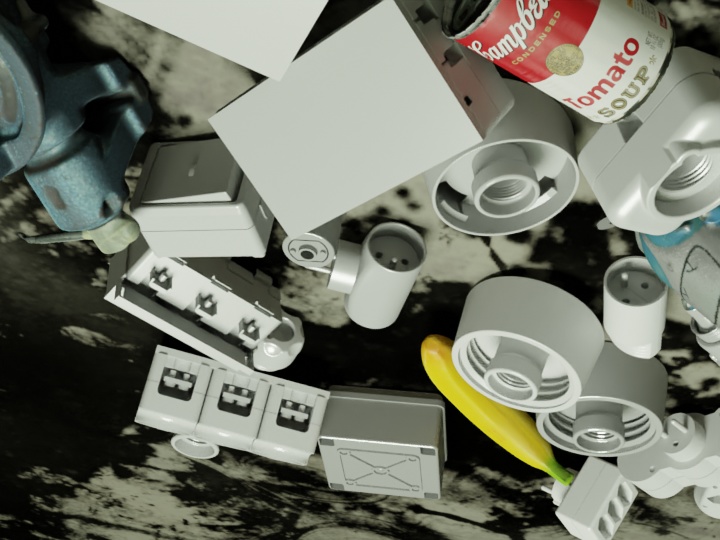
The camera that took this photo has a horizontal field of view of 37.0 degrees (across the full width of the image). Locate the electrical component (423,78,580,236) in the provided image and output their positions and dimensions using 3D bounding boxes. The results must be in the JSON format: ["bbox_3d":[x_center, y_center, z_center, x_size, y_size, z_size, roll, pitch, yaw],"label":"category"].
[{"bbox_3d":[0.084,-0.069,0.663,0.099,0.064,0.099,-4,144,-3],"label":"electrical component"}]

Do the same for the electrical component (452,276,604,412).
[{"bbox_3d":[0.120,0.062,0.796,0.108,0.060,0.108,18,145,13],"label":"electrical component"}]

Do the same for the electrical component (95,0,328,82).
[{"bbox_3d":[-0.087,-0.173,0.542,0.150,0.061,0.089,22,143,-16],"label":"electrical component"}]

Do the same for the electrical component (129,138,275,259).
[{"bbox_3d":[-0.109,-0.050,0.718,0.096,0.061,0.061,-1,143,15],"label":"electrical component"}]

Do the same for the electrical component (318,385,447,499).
[{"bbox_3d":[0.022,0.157,0.975,0.109,0.056,0.108,4,144,9],"label":"electrical component"}]

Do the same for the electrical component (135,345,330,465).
[{"bbox_3d":[-0.112,0.119,0.927,0.150,0.061,0.089,16,166,-8],"label":"electrical component"}]

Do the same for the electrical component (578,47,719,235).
[{"bbox_3d":[0.175,-0.067,0.600,0.054,0.059,0.095,9,134,-31],"label":"electrical component"}]

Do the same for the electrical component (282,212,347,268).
[{"bbox_3d":[-0.029,-0.034,0.714,0.044,0.065,0.044,7,141,6],"label":"electrical component"}]

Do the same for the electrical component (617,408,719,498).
[{"bbox_3d":[0.273,0.143,0.895,0.074,0.052,0.138,35,138,-29],"label":"electrical component"}]

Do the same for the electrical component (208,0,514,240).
[{"bbox_3d":[0.001,-0.092,0.616,0.150,0.061,0.089,-25,105,39],"label":"electrical component"}]

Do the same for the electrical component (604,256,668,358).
[{"bbox_3d":[0.196,0.032,0.769,0.043,0.043,0.081,1,144,13],"label":"electrical component"}]

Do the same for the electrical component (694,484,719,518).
[{"bbox_3d":[0.342,0.185,0.943,0.079,0.043,0.077,5,144,7],"label":"electrical component"}]

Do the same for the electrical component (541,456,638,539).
[{"bbox_3d":[0.205,0.208,0.999,0.077,0.065,0.047,20,157,42],"label":"electrical component"}]

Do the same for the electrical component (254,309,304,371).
[{"bbox_3d":[-0.072,0.062,0.879,0.043,0.043,0.062,19,145,-12],"label":"electrical component"}]

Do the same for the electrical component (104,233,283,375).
[{"bbox_3d":[-0.122,0.017,0.810,0.121,0.078,0.063,33,117,-28],"label":"electrical component"}]

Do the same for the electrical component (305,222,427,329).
[{"bbox_3d":[0.000,0.000,0.774,0.079,0.044,0.077,14,144,-6],"label":"electrical component"}]

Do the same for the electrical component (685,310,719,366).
[{"bbox_3d":[0.256,0.038,0.764,0.062,0.048,0.048,36,138,-21],"label":"electrical component"}]

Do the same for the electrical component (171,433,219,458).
[{"bbox_3d":[-0.146,0.140,0.994,0.045,0.055,0.045,7,144,5],"label":"electrical component"}]

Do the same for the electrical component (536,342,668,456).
[{"bbox_3d":[0.193,0.112,0.866,0.108,0.060,0.108,7,144,5],"label":"electrical component"}]
